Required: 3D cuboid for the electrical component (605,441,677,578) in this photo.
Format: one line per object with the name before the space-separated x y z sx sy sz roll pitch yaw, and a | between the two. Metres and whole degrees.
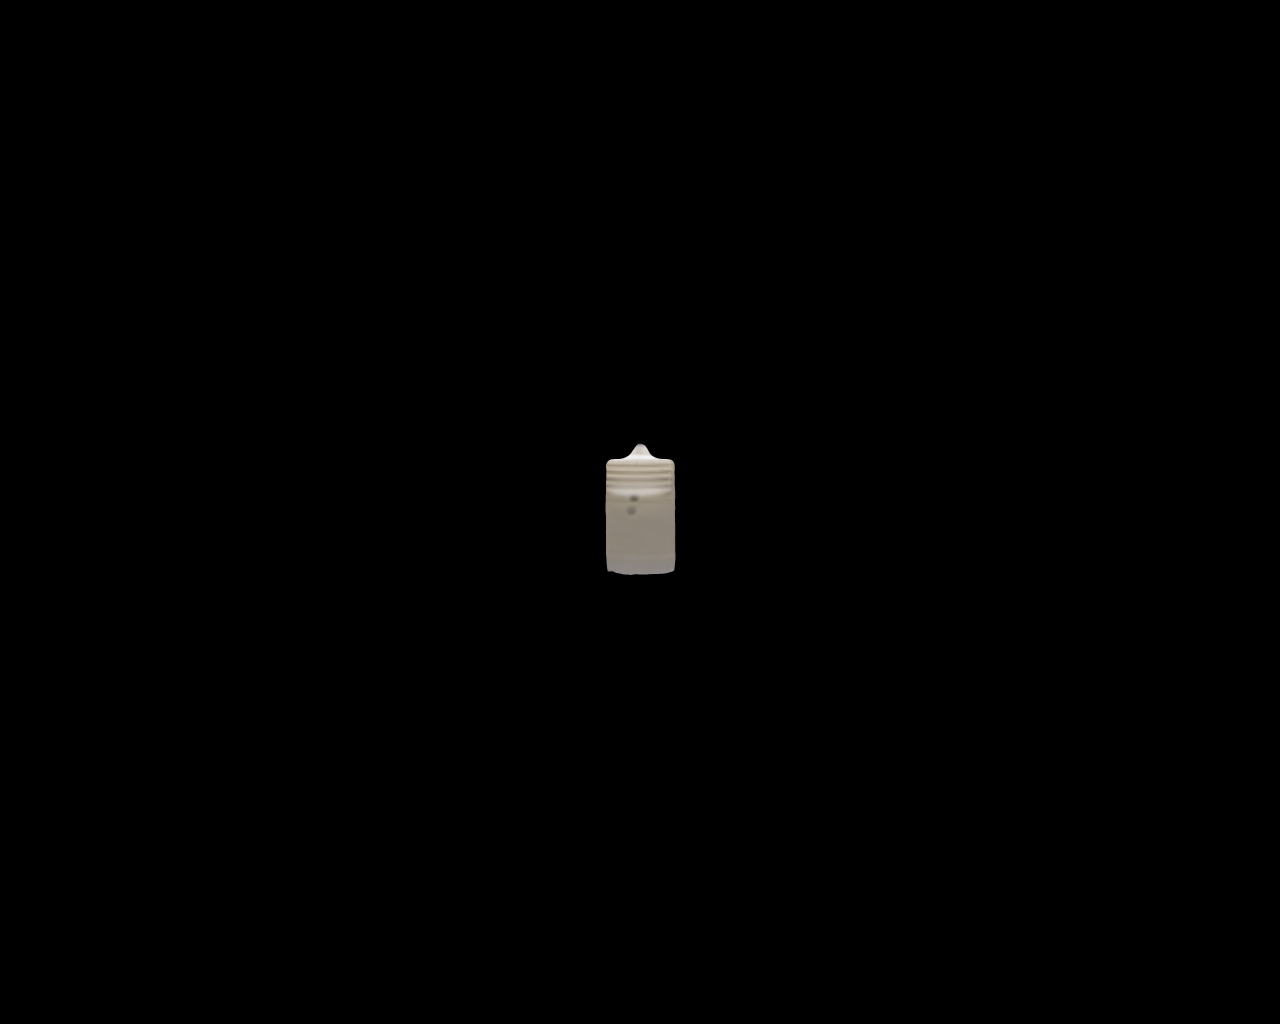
electrical component | 0.001 -0.003 0.650 0.043 0.081 0.043 0 2 0
